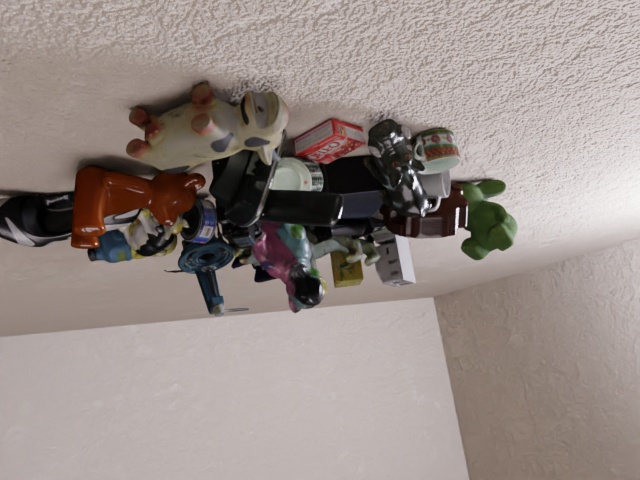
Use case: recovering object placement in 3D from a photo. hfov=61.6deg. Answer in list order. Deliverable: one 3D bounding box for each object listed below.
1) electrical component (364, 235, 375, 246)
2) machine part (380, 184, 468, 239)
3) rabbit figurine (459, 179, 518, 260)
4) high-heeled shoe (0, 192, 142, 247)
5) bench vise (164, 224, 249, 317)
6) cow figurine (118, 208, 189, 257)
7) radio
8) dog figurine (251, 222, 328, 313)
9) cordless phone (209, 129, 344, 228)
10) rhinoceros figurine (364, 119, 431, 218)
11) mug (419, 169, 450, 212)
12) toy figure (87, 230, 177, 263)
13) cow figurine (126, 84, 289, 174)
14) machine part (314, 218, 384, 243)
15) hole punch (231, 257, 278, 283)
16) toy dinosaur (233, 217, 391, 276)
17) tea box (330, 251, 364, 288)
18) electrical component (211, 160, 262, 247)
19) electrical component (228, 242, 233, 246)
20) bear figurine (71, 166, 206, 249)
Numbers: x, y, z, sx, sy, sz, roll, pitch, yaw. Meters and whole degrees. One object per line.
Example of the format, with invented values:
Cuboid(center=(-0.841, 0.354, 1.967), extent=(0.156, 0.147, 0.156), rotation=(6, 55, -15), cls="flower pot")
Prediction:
Cuboid(center=(0.111, -0.022, 1.304), extent=(0.021, 0.063, 0.094), rotation=(-23, -151, 5), cls="electrical component")
Cuboid(center=(0.204, -0.066, 1.058), extent=(0.179, 0.056, 0.179), rotation=(-3, -148, 2), cls="machine part")
Cuboid(center=(0.356, -0.069, 1.185), extent=(0.159, 0.170, 0.121), rotation=(-49, -170, -28), cls="rabbit figurine")
Cuboid(center=(-0.423, -0.048, 0.885), extent=(0.145, 0.086, 0.248), rotation=(-23, 166, 39), cls="high-heeled shoe")
Cuboid(center=(-0.245, 0.065, 1.158), extent=(0.129, 0.241, 0.223), rotation=(-6, 148, -27), cls="bench vise")
Cuboid(center=(-0.303, -0.020, 1.008), extent=(0.167, 0.098, 0.068), rotation=(-19, -170, 42), cls="cow figurine")
Cuboid(center=(0.048, -0.086, 1.042), extent=(0.131, 0.073, 0.229), rotation=(-5, 165, -12), cls="radio")
Cuboid(center=(-0.066, 0.037, 1.049), extent=(0.108, 0.219, 0.192), rotation=(-33, -147, -12), cls="dog figurine")
Cuboid(center=(-0.047, -0.087, 0.749), extent=(0.184, 0.146, 0.088), rotation=(7, 158, 24), cls="cordless phone")
Cuboid(center=(0.121, -0.110, 0.858), extent=(0.073, 0.112, 0.190), rotation=(-28, 131, 3), cls="rhinoceros figurine")
Cuboid(center=(0.181, -0.103, 0.993), extent=(0.107, 0.109, 0.080), rotation=(-1, 173, 26), cls="mug")
Cuboid(center=(-0.390, 0.003, 1.119), extent=(0.180, 0.082, 0.089), rotation=(-12, -173, -18), cls="toy figure")
Cuboid(center=(-0.131, -0.136, 0.688), extent=(0.195, 0.085, 0.127), rotation=(-15, 160, 16), cls="cow figurine")
Cuboid(center=(0.058, -0.020, 1.088), extent=(0.139, 0.039, 0.084), rotation=(-5, 176, -28), cls="machine part")
Cuboid(center=(-0.151, 0.036, 1.353), extent=(0.092, 0.116, 0.142), rotation=(29, 149, -32), cls="hole punch")
Cuboid(center=(0.003, -0.007, 1.193), extent=(0.405, 0.192, 0.131), rotation=(-21, 162, -15), cls="toy dinosaur")
Cuboid(center=(0.058, 0.023, 1.290), extent=(0.068, 0.169, 0.098), rotation=(-8, 168, -2), cls="tea box")
Cuboid(center=(-0.137, -0.058, 0.903), extent=(0.058, 0.134, 0.115), rotation=(-10, 169, 3), cls="electrical component")
Cuboid(center=(-0.153, -0.001, 1.266), extent=(0.119, 0.075, 0.048), rotation=(2, 164, -27), cls="electrical component")
Cuboid(center=(-0.285, -0.052, 0.854), extent=(0.196, 0.132, 0.120), rotation=(6, 162, -30), cls="bear figurine")
